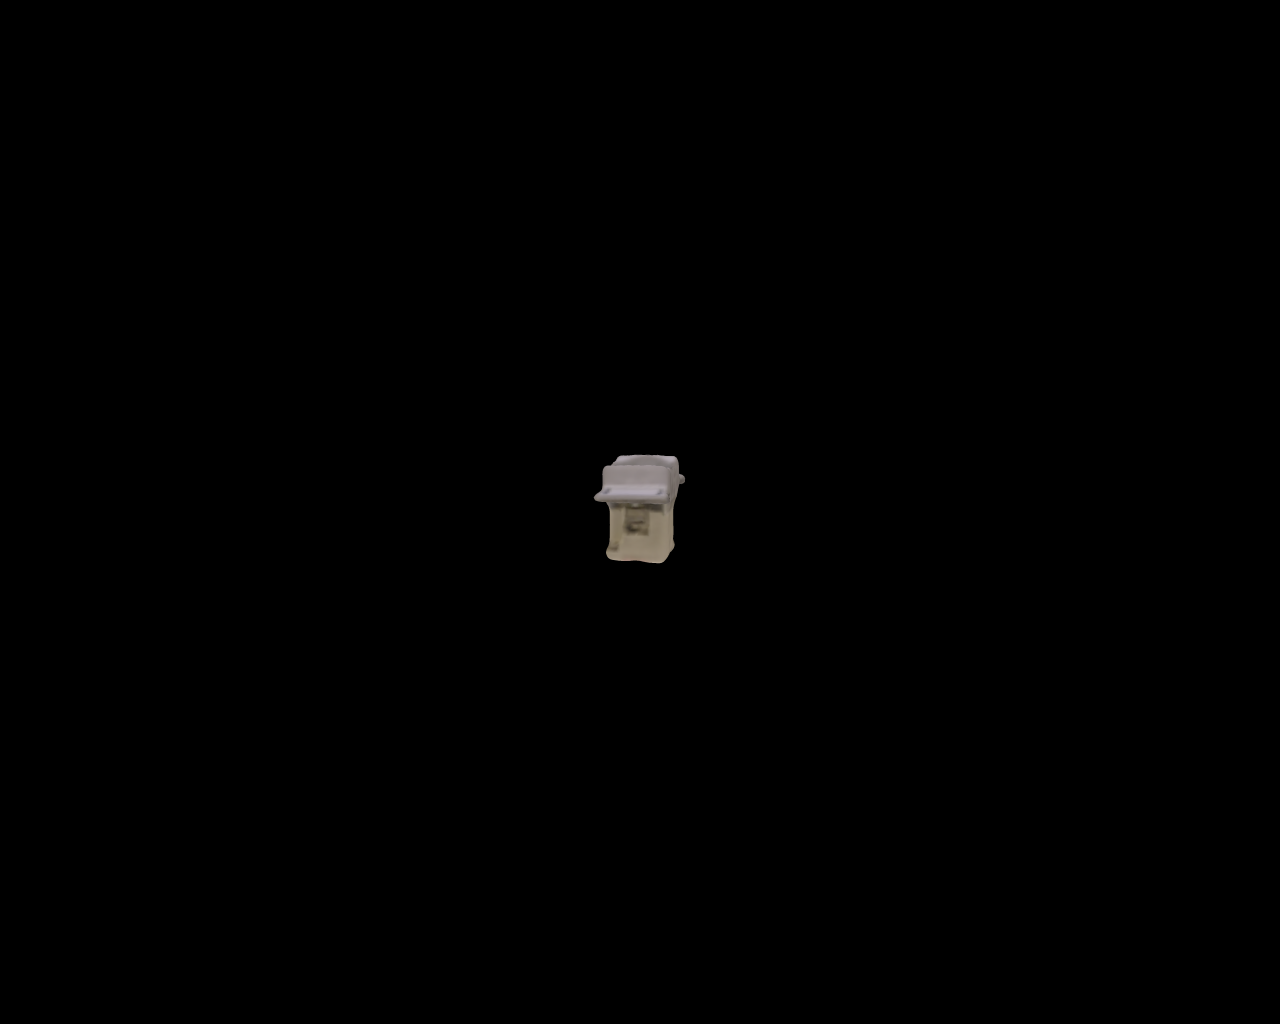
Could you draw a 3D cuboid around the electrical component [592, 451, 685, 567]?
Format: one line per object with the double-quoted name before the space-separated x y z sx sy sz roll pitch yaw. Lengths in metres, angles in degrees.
"electrical component" 0.001 -0.003 0.650 0.042 0.063 0.081 2 12 11
